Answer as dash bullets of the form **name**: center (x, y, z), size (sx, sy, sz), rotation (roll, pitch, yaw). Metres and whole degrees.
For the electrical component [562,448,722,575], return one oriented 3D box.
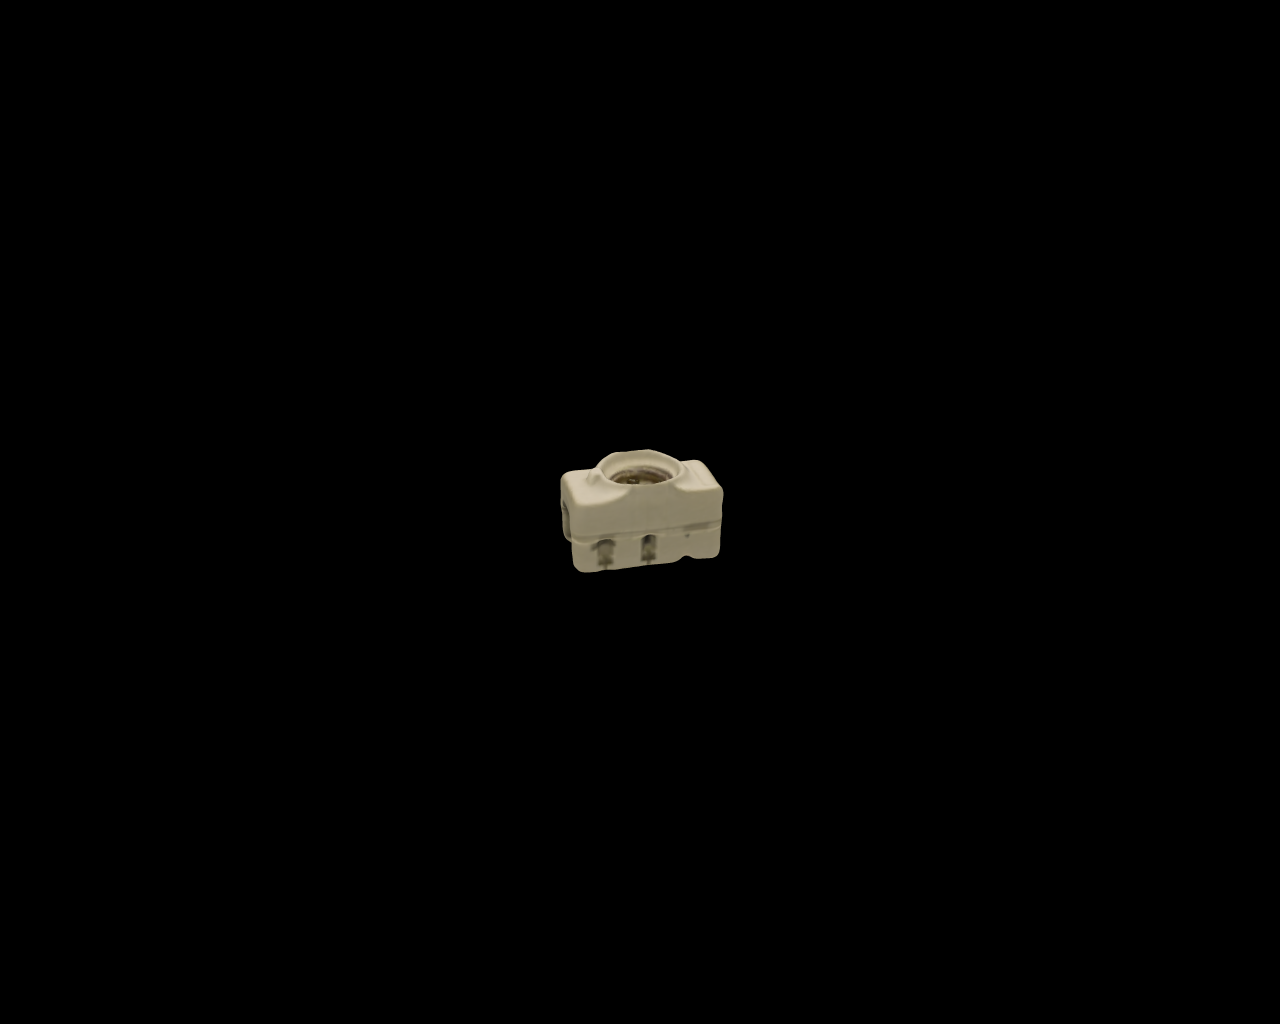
- **electrical component**: center (0.001, -0.003, 0.650), size (0.089, 0.055, 0.050), rotation (-6, 28, -12)
